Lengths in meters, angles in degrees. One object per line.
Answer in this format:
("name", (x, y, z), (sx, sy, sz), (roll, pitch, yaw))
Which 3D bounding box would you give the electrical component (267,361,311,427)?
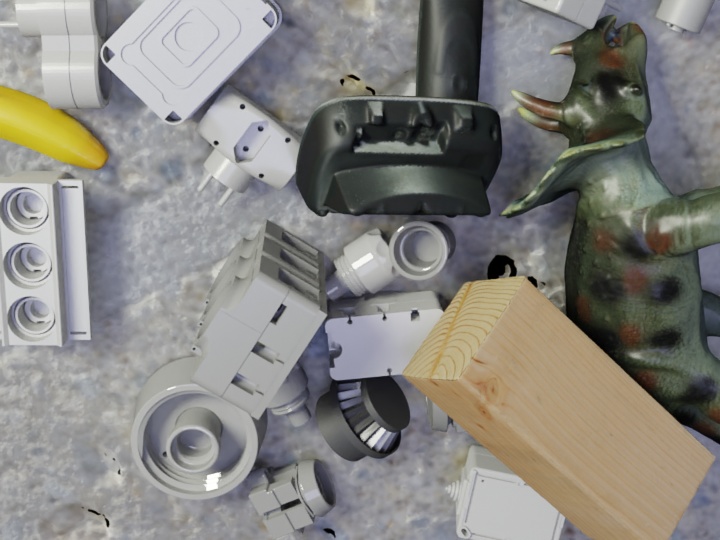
("electrical component", (-0.060, 0.095, 0.851), (0.048, 0.048, 0.062), (-26, 112, 5))

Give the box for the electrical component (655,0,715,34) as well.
("electrical component", (0.242, -0.204, 0.776), (0.044, 0.044, 0.065), (18, 109, -7))

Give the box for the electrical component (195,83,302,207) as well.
("electrical component", (-0.089, -0.084, 0.798), (0.077, 0.043, 0.079), (36, 102, -11))

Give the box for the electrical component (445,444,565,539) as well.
("electrical component", (0.117, 0.183, 0.875), (0.096, 0.061, 0.061), (11, 104, 2))

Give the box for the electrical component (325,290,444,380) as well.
("electrical component", (0.020, 0.048, 0.833), (0.089, 0.055, 0.050), (-5, 106, 0))

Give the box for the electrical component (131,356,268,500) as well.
("electrical component", (-0.129, 0.129, 0.849), (0.108, 0.060, 0.108), (0, 106, -2))

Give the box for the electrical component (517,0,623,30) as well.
("electrical component", (0.156, -0.200, 0.766), (0.077, 0.066, 0.047), (13, 107, -36))

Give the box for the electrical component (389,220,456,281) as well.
("electrical component", (0.050, -0.018, 0.809), (0.044, 0.065, 0.044), (2, 97, 15))

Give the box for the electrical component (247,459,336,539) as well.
("electrical component", (-0.053, 0.183, 0.875), (0.055, 0.048, 0.066), (-23, 106, 13))

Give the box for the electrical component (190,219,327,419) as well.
("electrical component", (-0.074, 0.028, 0.775), (0.062, 0.150, 0.089), (31, 103, -11))

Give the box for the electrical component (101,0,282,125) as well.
("electrical component", (-0.119, -0.168, 0.766), (0.113, 0.057, 0.078), (-43, 103, 10))

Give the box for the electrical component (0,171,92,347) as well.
("electrical component", (-0.241, -0.011, 0.804), (0.079, 0.063, 0.121), (1, 106, -2))

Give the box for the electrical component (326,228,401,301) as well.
("electrical component", (0.000, 0.000, 0.825), (0.062, 0.043, 0.043), (-33, 104, 9))

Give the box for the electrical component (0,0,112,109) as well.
("electrical component", (-0.221, -0.183, 0.761), (0.074, 0.052, 0.138), (-1, 106, -1))

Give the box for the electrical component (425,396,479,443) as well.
("electrical component", (0.082, 0.097, 0.848), (0.057, 0.058, 0.078), (-6, 106, -3))
